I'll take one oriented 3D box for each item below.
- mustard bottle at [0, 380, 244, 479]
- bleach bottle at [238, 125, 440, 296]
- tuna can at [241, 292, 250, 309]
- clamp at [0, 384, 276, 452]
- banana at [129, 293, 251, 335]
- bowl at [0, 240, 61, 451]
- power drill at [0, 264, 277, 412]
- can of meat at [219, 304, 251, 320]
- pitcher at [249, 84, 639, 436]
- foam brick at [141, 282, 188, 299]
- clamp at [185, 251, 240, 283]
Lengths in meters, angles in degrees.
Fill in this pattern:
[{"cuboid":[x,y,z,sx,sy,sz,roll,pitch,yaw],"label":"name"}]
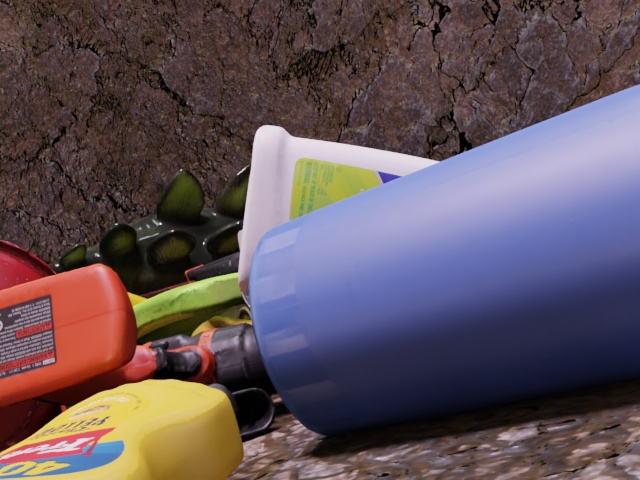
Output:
[{"cuboid":[-0.100,0.101,0.386,0.096,0.058,0.191,-13,3,15],"label":"mustard bottle"},{"cuboid":[0.084,-0.001,0.609,0.251,0.102,0.068,6,-4,2],"label":"bleach bottle"},{"cuboid":[-0.008,0.021,0.676,0.086,0.086,0.033,-14,-34,22],"label":"tuna can"},{"cuboid":[-0.106,0.103,0.528,0.171,0.039,0.120,-18,-16,-5],"label":"clamp"},{"cuboid":[-0.102,0.067,0.843,0.197,0.037,0.070,10,-41,-6],"label":"banana"},{"cuboid":[-0.220,0.080,0.650,0.162,0.162,0.055,-15,22,-17],"label":"bowl"},{"cuboid":[-0.094,0.066,0.584,0.185,0.057,0.187,-18,-22,15],"label":"power drill"},{"cuboid":[-0.047,0.068,0.941,0.083,0.057,0.102,-13,1,-33],"label":"can of meat"},{"cuboid":[0.099,0.017,0.502,0.243,0.149,0.145,-18,17,20],"label":"pitcher"},{"cuboid":[-0.121,0.078,0.909,0.053,0.078,0.051,-16,1,30],"label":"foam brick"},{"cuboid":[-0.005,0.001,0.815,0.210,0.036,0.164,-22,-1,28],"label":"clamp"}]
